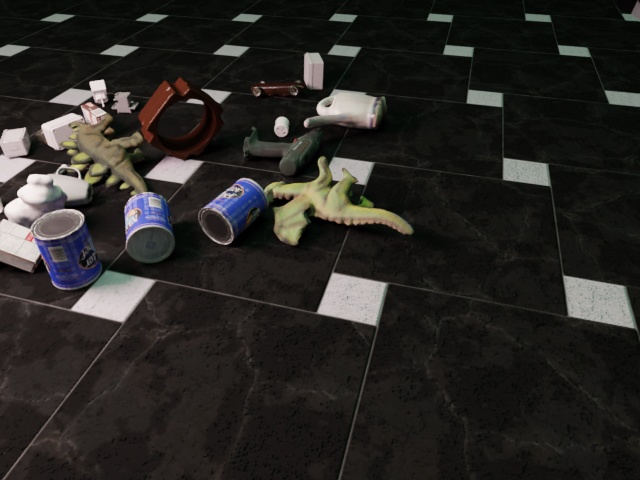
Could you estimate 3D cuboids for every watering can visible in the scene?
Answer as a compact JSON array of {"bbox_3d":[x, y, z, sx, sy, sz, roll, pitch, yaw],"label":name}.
[{"bbox_3d":[0.091,-0.398,1.626,0.225,0.102,0.355,11,32,13],"label":"watering can"}]

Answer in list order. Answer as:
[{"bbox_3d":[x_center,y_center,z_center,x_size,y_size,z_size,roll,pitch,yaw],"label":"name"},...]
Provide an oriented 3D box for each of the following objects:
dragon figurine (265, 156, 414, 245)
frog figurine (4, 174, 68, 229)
[{"bbox_3d":[0.004,-0.063,1.246,0.245,0.119,0.416,-37,47,-15],"label":"dragon figurine"},{"bbox_3d":[-0.666,-0.087,1.209,0.138,0.156,0.124,-23,42,-26],"label":"frog figurine"}]
